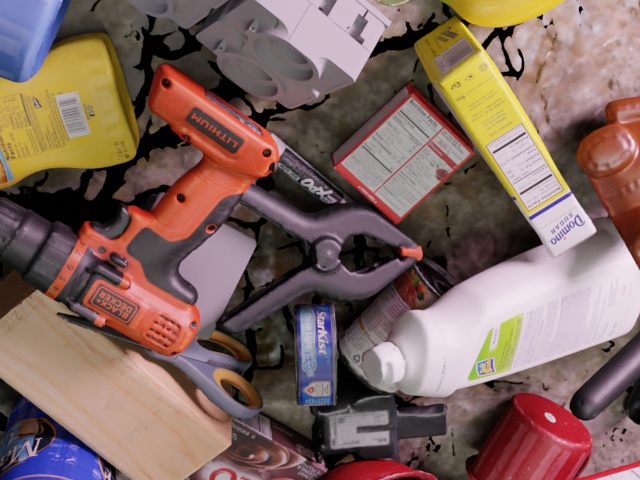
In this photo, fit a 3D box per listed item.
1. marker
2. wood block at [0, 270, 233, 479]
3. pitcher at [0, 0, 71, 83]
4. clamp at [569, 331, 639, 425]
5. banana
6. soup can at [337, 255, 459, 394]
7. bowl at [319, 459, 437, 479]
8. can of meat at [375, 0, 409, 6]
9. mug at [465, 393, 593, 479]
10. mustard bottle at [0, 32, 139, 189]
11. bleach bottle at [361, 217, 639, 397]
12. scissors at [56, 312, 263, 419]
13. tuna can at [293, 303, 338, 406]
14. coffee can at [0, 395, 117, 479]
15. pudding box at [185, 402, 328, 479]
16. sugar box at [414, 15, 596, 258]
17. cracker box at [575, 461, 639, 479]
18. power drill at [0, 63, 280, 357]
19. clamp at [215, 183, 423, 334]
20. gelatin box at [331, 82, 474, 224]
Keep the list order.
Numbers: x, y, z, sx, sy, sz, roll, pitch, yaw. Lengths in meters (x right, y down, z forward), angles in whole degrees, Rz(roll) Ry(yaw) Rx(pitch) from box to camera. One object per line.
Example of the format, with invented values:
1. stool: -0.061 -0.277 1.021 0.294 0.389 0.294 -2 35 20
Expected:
1. marker: 0.000 -0.043 0.854 0.121 0.020 0.020 38 108 -21
2. wood block: -0.174 0.104 0.876 0.090 0.091 0.206 -38 115 15
3. pitcher: -0.284 -0.186 0.678 0.242 0.145 0.149 23 109 -13
4. clamp: 0.303 0.078 0.912 0.210 0.036 0.164 -53 149 5
5. banana: 0.174 -0.211 0.770 0.198 0.037 0.069 -34 117 12
6. soup can: 0.071 0.071 0.891 0.068 0.068 0.102 34 110 -20
7. bowl: 0.031 0.251 0.969 0.161 0.055 0.162 -21 135 -22
8. can of meat: 0.055 -0.218 0.731 0.057 0.084 0.102 26 112 -17
9. mug: 0.199 0.194 0.960 0.117 0.093 0.081 15 111 -31
10. mustard bottle: -0.237 -0.087 0.789 0.191 0.058 0.096 -13 115 2
11. bleach bottle: 0.144 0.058 0.832 0.250 0.068 0.103 -15 124 -29
12. scissors: -0.113 0.100 0.838 0.016 0.096 0.201 -45 152 21
13. tuna can: -0.004 0.095 0.888 0.033 0.086 0.086 -2 118 -2
14. coffee can: -0.222 0.200 0.893 0.102 0.140 0.103 -2 117 -4
15. pudding box: -0.064 0.204 0.965 0.113 0.039 0.090 34 110 -20
16. sugar box: 0.140 -0.078 0.806 0.048 0.093 0.176 -35 116 13
17. cracker box: 0.270 0.280 0.966 0.213 0.072 0.164 -2 124 -40
18. power drill: -0.132 -0.028 0.758 0.184 0.057 0.188 32 103 -18
19. clamp: -0.005 0.001 0.834 0.171 0.039 0.120 -10 104 -18
20. gelatin box: 0.065 -0.068 0.840 0.073 0.030 0.089 40 108 -20
